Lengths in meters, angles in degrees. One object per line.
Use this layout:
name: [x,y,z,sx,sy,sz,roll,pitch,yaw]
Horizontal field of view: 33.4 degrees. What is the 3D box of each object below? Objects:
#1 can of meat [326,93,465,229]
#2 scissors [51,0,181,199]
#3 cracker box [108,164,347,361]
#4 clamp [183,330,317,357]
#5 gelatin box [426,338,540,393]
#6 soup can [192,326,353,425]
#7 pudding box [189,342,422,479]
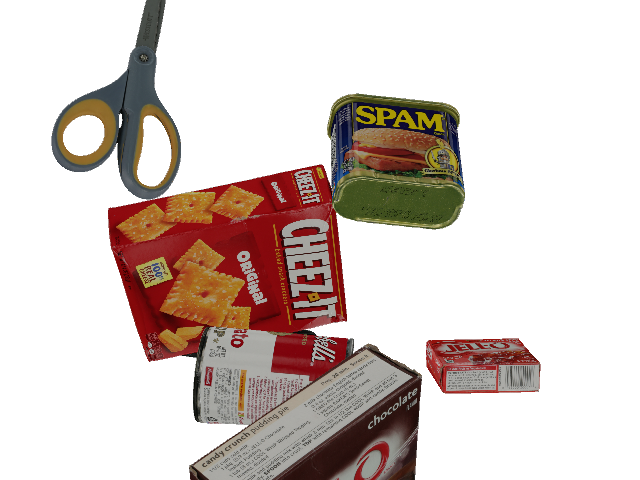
can of meat: [0.057,-0.059,0.810,0.102,0.084,0.057,5,-38,-7]
scissors: [-0.144,-0.120,0.753,0.096,0.202,0.016,-1,-24,-20]
cracker box: [-0.087,0.027,1.056,0.213,0.164,0.072,-11,42,-4]
clamp: [-0.129,0.122,1.259,0.210,0.036,0.164,14,24,24]
gelatin box: [0.144,0.111,0.956,0.089,0.030,0.073,0,12,-4]
soup can: [-0.031,0.096,0.727,0.102,0.068,0.068,5,0,4]
pudding box: [-0.004,0.112,0.484,0.039,0.090,0.113,30,46,33]
